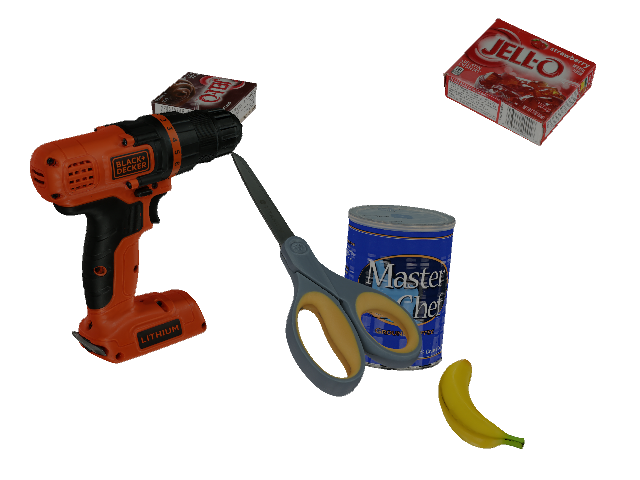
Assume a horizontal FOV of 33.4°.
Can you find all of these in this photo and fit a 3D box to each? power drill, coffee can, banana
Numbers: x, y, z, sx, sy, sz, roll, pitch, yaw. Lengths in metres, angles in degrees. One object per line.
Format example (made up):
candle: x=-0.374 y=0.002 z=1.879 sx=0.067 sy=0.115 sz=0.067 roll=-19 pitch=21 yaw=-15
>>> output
power drill: x=-0.137 y=-0.008 z=0.860 sx=0.184 sy=0.188 sz=0.057 roll=-18 pitch=25 yaw=-36
coffee can: x=0.073 y=0.043 z=1.032 sx=0.103 sy=0.140 sz=0.103 roll=4 pitch=11 yaw=-1
banana: x=0.176 y=0.198 z=1.281 sx=0.069 sy=0.037 sz=0.198 roll=9 pitch=21 yaw=-16

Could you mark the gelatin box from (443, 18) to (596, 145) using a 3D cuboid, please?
gelatin box: x=0.149 y=-0.121 z=0.804 sx=0.089 sy=0.073 sz=0.030 roll=32 pitch=-27 yaw=24

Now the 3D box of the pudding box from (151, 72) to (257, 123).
pudding box: x=-0.134 y=-0.158 z=1.246 sx=0.090 sy=0.039 sz=0.113 roll=10 pitch=31 yaw=13

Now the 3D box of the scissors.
scissors: x=0.004 y=0.015 z=0.691 sx=0.096 sy=0.202 sz=0.016 roll=4 pitch=-44 yaw=-22
